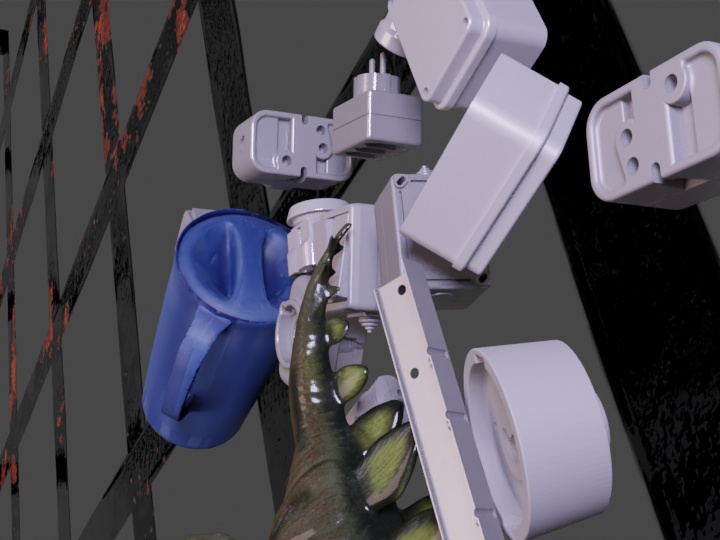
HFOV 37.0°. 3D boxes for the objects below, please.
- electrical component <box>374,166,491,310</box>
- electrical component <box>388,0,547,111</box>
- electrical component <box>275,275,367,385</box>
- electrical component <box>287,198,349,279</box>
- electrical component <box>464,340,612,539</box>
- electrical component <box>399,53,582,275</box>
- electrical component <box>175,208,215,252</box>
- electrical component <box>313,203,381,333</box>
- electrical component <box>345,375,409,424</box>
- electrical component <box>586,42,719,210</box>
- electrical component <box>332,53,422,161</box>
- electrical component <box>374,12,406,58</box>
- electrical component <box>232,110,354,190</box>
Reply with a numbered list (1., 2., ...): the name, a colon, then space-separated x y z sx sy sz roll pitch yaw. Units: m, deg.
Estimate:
1. electrical component: 0.046 -0.023 0.733 0.061 0.062 0.096 124 143 -66
2. electrical component: 0.069 -0.168 0.723 0.078 0.057 0.113 -59 37 43
3. electrical component: -0.033 0.054 0.893 0.054 0.059 0.095 29 112 62
4. electrical component: -0.032 -0.026 0.907 0.078 0.058 0.057 -31 62 59
5. electrical component: 0.103 0.090 0.596 0.108 0.060 0.108 169 90 -81
6. electrical component: 0.079 -0.062 0.651 0.113 0.057 0.078 -61 -2 41
7. electrical component: -0.154 -0.019 1.151 0.096 0.062 0.061 60 138 50
8. electrical component: 0.000 0.000 0.832 0.062 0.061 0.096 -12 75 63
9. electrical component: 0.014 0.113 0.806 0.081 0.043 0.043 -57 38 44
10. electrical component: 0.162 -0.065 0.512 0.095 0.059 0.053 -27 62 60
11. electrical component: 0.013 -0.130 0.841 0.066 0.047 0.076 -12 75 63
12. electrical component: 0.038 -0.188 0.811 0.046 0.040 0.040 -62 34 29
13. electrical component: -0.060 -0.101 0.931 0.059 0.095 0.053 -14 73 63
